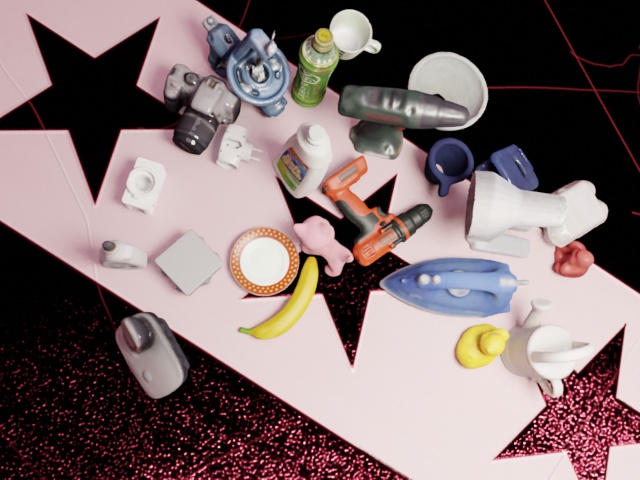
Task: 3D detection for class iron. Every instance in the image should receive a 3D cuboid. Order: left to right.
[{"bbox_3d":[0.252,0.082,1.074,0.258,0.141,0.119,2,79,-9],"label":"iron"}]

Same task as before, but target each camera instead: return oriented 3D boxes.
[{"bbox_3d":[-0.236,-0.241,1.073,0.143,0.100,0.137,25,77,-4],"label":"camera"}]

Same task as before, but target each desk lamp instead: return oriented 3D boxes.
[{"bbox_3d":[0.347,-0.047,1.076,0.203,0.213,0.118,9,78,-7],"label":"desk lamp"}]

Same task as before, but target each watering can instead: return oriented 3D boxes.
[{"bbox_3d":[0.416,0.198,1.053,0.101,0.194,0.173,-31,86,-13],"label":"watering can"}]

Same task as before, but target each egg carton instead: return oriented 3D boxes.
[{"bbox_3d":[0.513,-0.057,1.179,0.150,0.069,0.107,-30,86,-13],"label":"egg carton"}]

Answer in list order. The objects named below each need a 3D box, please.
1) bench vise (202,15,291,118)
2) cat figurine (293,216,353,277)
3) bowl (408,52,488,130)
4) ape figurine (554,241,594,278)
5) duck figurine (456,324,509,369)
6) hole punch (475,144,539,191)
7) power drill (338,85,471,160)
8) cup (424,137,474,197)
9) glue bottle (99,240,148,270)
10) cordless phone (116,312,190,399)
[{"bbox_3d":[-0.142,-0.331,1.043,0.207,0.219,0.121,29,77,-3],"label":"bench vise"},{"bbox_3d":[0.010,0.004,1.060,0.128,0.117,0.067,40,76,0],"label":"cat figurine"},{"bbox_3d":[0.252,-0.294,1.176,0.167,0.074,0.167,2,80,-9],"label":"bowl"},{"bbox_3d":[0.515,0.040,1.150,0.078,0.092,0.076,-36,87,-13],"label":"ape figurine"},{"bbox_3d":[0.315,0.203,1.091,0.105,0.086,0.077,-36,87,-13],"label":"duck figurine"},{"bbox_3d":[0.387,-0.138,1.162,0.101,0.091,0.108,-29,85,-13],"label":"hole punch"},{"bbox_3d":[0.139,-0.223,1.076,0.230,0.208,0.076,10,78,-7],"label":"power drill"},{"bbox_3d":[0.243,-0.133,1.135,0.092,0.095,0.118,14,78,-6],"label":"cup"},{"bbox_3d":[-0.342,0.022,0.970,0.078,0.173,0.037,4,79,-8],"label":"glue bottle"},{"bbox_3d":[-0.283,0.189,0.943,0.094,0.185,0.147,-34,86,-13],"label":"cordless phone"}]
